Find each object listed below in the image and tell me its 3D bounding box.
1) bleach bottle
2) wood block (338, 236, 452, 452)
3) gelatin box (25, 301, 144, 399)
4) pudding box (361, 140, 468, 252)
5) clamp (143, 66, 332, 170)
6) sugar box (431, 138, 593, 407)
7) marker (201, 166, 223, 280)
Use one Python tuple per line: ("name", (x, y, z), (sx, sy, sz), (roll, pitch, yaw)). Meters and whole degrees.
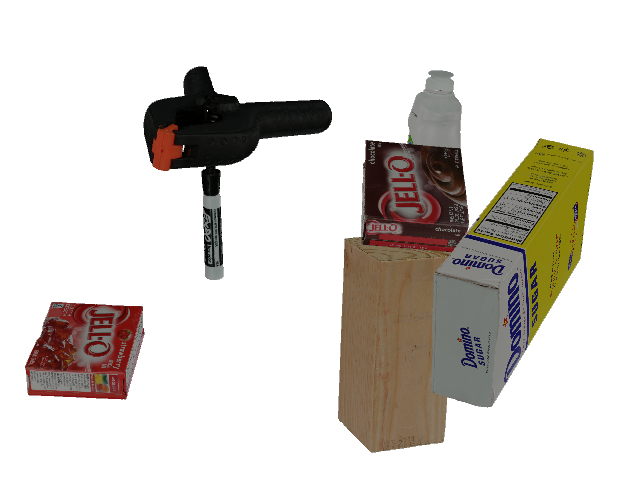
("bleach bottle", (0.126, -0.065, 1.211), (0.068, 0.251, 0.103), (-2, 24, -14))
("wood block", (0.079, 0.105, 1.120), (0.090, 0.206, 0.091), (-4, 16, -21))
("gelatin box", (-0.176, 0.081, 0.809), (0.073, 0.030, 0.089), (3, 30, 0))
("pudding box", (0.082, -0.040, 0.954), (0.090, 0.039, 0.113), (5, 40, -2))
("clamp", (-0.080, -0.089, 0.759), (0.120, 0.039, 0.171), (16, 22, 25))
("sugar box", (0.124, 0.016, 0.675), (0.048, 0.093, 0.176), (14, 38, 23))
("marker", (-0.107, -0.018, 1.056), (0.020, 0.121, 0.020), (1, 27, 0))
